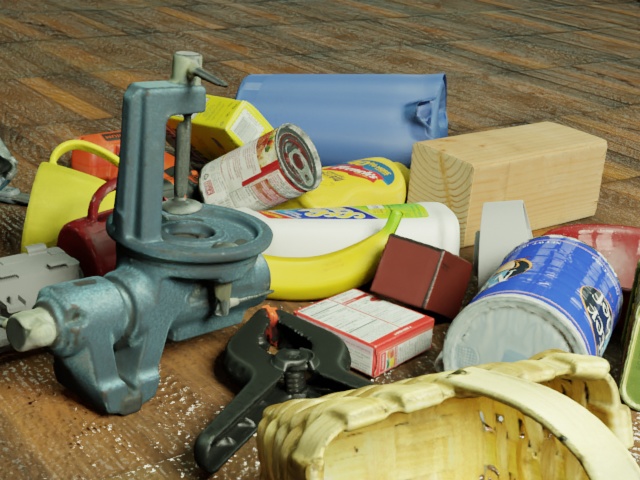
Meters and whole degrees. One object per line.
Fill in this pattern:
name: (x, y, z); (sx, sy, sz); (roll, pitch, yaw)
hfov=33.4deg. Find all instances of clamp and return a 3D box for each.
clamp: (-0.026, 0.100, 0.752); (0.164, 0.036, 0.210); (-5, 21, -19)

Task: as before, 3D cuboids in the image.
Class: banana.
banana: (-0.023, 0.019, 0.920); (0.198, 0.069, 0.037); (-7, 0, 4)

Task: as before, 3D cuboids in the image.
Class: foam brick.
foam brick: (0.086, 0.031, 0.886); (0.051, 0.053, 0.078); (17, -4, 28)

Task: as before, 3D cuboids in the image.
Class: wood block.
wood block: (0.201, -0.063, 1.138); (0.205, 0.091, 0.090); (-12, 27, -36)

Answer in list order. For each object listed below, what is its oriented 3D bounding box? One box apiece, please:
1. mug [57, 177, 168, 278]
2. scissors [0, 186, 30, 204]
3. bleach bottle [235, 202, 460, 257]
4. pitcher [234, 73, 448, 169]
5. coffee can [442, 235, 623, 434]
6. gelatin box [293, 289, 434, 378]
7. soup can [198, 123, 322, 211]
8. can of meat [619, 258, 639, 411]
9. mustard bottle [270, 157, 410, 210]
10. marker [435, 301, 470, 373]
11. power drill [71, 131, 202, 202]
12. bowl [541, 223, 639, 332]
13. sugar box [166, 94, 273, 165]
mug: (-0.162, 0.004, 0.873); (0.081, 0.117, 0.093); (-19, 36, -36)
scissors: (-0.326, -0.054, 1.121); (0.202, 0.016, 0.096); (6, 21, 4)
bleach bottle: (-0.006, 0.001, 0.972); (0.250, 0.068, 0.102); (0, 13, -5)
pitcher: (0.028, -0.130, 1.251); (0.243, 0.149, 0.145); (5, 36, 12)
coffee can: (0.160, 0.065, 0.786); (0.103, 0.103, 0.140); (13, 23, 21)
gelatin box: (0.033, 0.072, 0.845); (0.089, 0.030, 0.073); (19, 26, 39)
soup can: (-0.058, -0.061, 1.020); (0.102, 0.068, 0.068); (-23, 6, 32)
can of meat: (0.258, 0.069, 0.797); (0.057, 0.102, 0.083); (11, 25, 14)
mustard bottle: (0.033, -0.049, 1.116); (0.191, 0.058, 0.096); (-16, 27, -42)
marker: (0.115, 0.077, 0.862); (0.020, 0.020, 0.121); (11, 22, 16)
power drill: (-0.182, -0.060, 1.109); (0.184, 0.057, 0.188); (-10, 28, -40)
bowl: (0.268, 0.038, 0.939); (0.162, 0.055, 0.162); (4, 22, -2)
sugar box: (-0.115, -0.115, 1.157); (0.177, 0.093, 0.048); (13, 63, 48)
